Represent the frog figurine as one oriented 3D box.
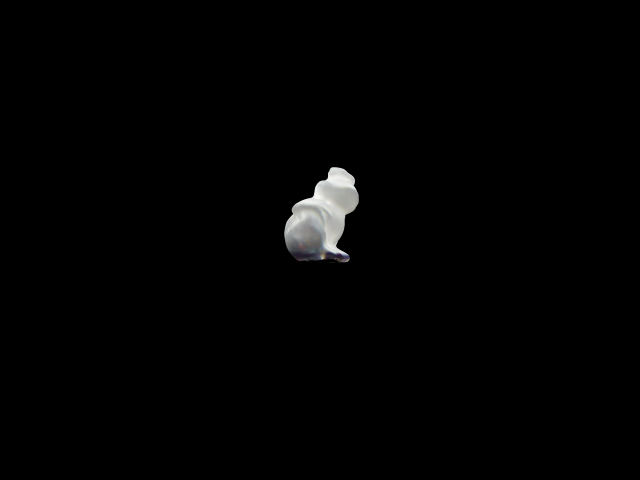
[{"bbox_3d":[0.003,-0.043,0.850,0.122,0.160,0.137,-5,-9,32],"label":"frog figurine"}]
